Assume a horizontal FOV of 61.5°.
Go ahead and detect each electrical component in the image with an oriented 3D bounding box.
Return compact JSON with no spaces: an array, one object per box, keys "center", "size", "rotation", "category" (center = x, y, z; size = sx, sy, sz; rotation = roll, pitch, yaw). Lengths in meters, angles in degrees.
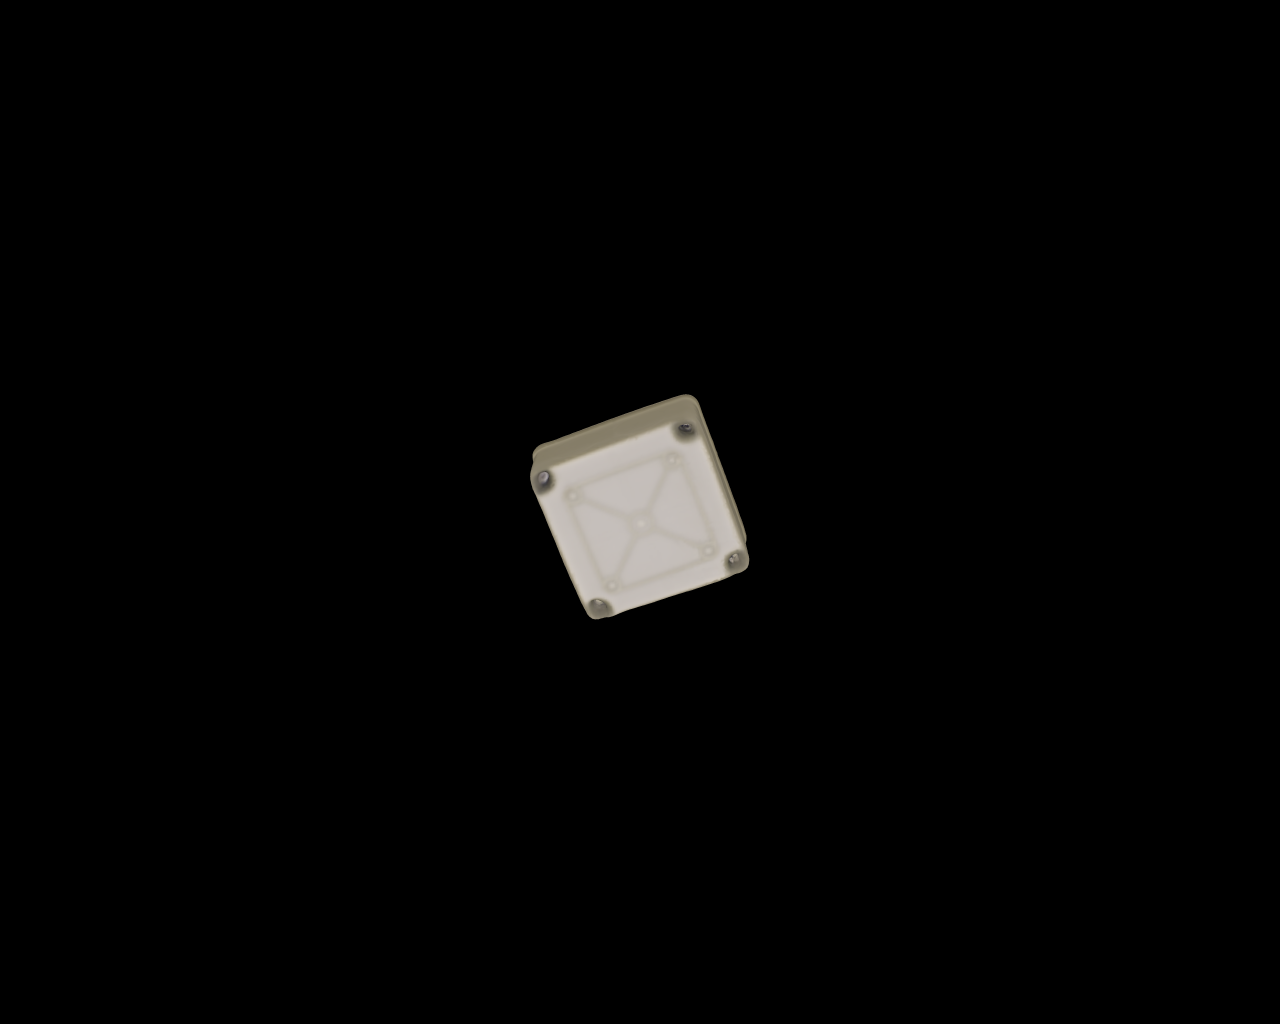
[{"center":[0.001,-0.003,0.650],"size":[0.109,0.108,0.056],"rotation":[-19,20,7],"category":"electrical component"}]
